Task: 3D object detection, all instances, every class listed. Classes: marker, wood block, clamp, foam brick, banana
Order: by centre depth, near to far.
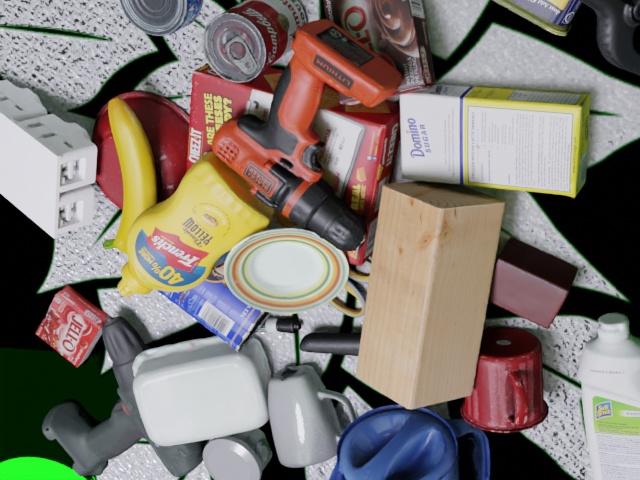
[{"bbox_3d":[0.253,-0.199,0.899,0.120,0.039,0.171,-22,123,2],"label":"clamp"},{"bbox_3d":[0.107,0.052,1.066,0.090,0.090,0.206,27,116,49],"label":"wood block"},{"bbox_3d":[0.212,0.043,1.077,0.078,0.052,0.051,26,124,13],"label":"foam brick"},{"bbox_3d":[-0.208,-0.057,1.169,0.070,0.037,0.198,20,123,14],"label":"banana"},{"bbox_3d":[0.086,0.121,1.188,0.164,0.036,0.210,40,125,-6],"label":"clamp"},{"bbox_3d":[-0.077,0.101,1.270,0.121,0.020,0.020,-1,116,26],"label":"marker"}]

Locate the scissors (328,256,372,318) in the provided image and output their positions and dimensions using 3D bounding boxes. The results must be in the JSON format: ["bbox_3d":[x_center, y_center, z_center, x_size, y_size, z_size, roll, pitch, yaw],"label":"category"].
[{"bbox_3d":[-0.008,0.001,1.185,0.201,0.016,0.096,48,124,-4],"label":"scissors"}]

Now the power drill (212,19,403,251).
[{"bbox_3d":[0.001,-0.098,1.012,0.184,0.057,0.188,38,125,6],"label":"power drill"}]

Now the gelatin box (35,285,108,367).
[{"bbox_3d":[-0.322,0.112,1.389,0.073,0.030,0.089,38,126,3],"label":"gelatin box"}]

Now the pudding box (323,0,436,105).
[{"bbox_3d":[0.056,-0.192,1.015,0.090,0.039,0.113,-10,88,29],"label":"pudding box"}]

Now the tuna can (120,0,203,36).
[{"bbox_3d":[-0.167,-0.257,1.113,0.086,0.033,0.086,12,121,20],"label":"tuna can"}]

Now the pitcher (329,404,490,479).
[{"bbox_3d":[0.111,0.311,1.219,0.149,0.144,0.243,6,130,22],"label":"pitcher"}]

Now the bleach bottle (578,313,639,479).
[{"bbox_3d":[0.325,0.193,1.097,0.103,0.068,0.251,-3,112,27],"label":"bleach bottle"}]

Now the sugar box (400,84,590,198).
[{"bbox_3d":[0.166,-0.098,1.028,0.176,0.048,0.093,10,118,25],"label":"sugar box"}]

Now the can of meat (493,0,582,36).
[{"bbox_3d":[0.193,-0.242,0.931,0.102,0.057,0.084,31,123,7],"label":"can of meat"}]

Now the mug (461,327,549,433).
[{"bbox_3d":[0.193,0.148,1.108,0.093,0.117,0.081,-6,110,-1],"label":"mug"}]

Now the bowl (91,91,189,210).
[{"bbox_3d":[-0.204,-0.084,1.211,0.162,0.055,0.162,11,120,20],"label":"bowl"}]

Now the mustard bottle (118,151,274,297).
[{"bbox_3d":[-0.145,-0.001,1.114,0.192,0.058,0.096,-39,108,25],"label":"mustard bottle"}]

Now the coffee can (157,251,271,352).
[{"bbox_3d":[-0.117,0.045,1.208,0.140,0.102,0.103,36,126,4],"label":"coffee can"}]

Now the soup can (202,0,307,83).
[{"bbox_3d":[-0.062,-0.203,1.048,0.069,0.102,0.068,12,120,20],"label":"soup can"}]

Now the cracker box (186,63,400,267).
[{"bbox_3d":[-0.030,-0.085,1.116,0.214,0.072,0.164,18,122,18],"label":"cracker box"}]
